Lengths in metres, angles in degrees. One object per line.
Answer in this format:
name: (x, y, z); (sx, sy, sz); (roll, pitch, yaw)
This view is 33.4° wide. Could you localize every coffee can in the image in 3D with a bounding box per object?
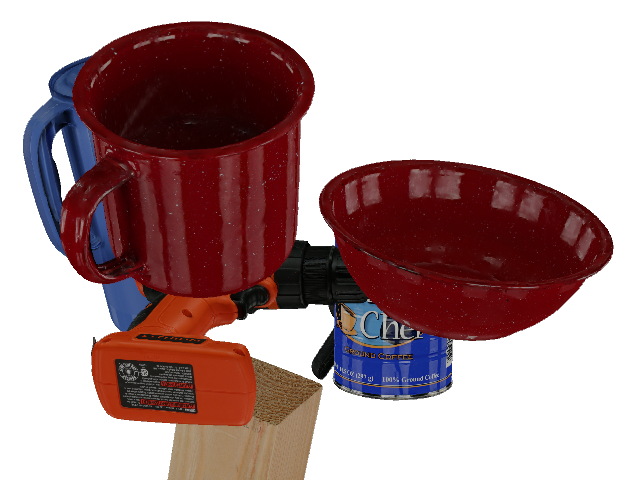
coffee can: (0.062, 0.051, 0.895); (0.103, 0.140, 0.103); (0, 11, 0)

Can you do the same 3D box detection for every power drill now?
power drill: (-0.058, 0.052, 0.719); (0.184, 0.057, 0.187); (0, 23, 12)

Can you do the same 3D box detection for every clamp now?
clamp: (0.059, 0.088, 1.187); (0.120, 0.171, 0.039); (7, -43, 3)

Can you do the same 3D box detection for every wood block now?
wood block: (-0.072, 0.212, 0.900); (0.090, 0.206, 0.090); (18, 22, 19)

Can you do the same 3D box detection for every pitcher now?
pitcher: (-0.156, -0.035, 0.923); (0.149, 0.243, 0.145); (-5, 27, 1)

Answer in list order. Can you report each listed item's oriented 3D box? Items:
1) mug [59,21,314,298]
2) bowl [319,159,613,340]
mug: (-0.057, -0.024, 0.430); (0.093, 0.081, 0.117); (26, 48, 25)
bowl: (0.076, 0.010, 0.595); (0.162, 0.055, 0.162); (6, 25, -3)
